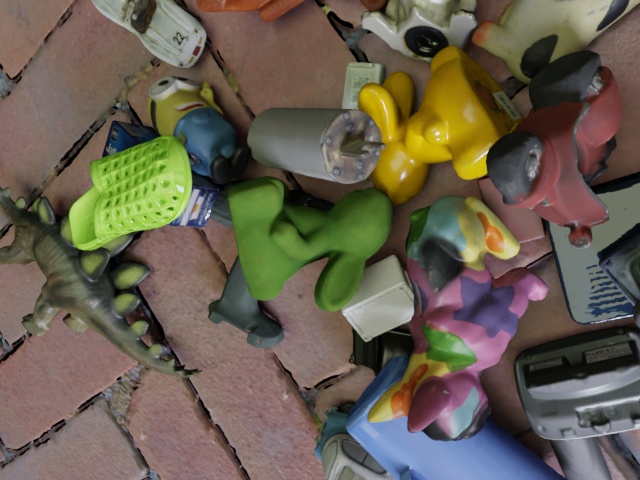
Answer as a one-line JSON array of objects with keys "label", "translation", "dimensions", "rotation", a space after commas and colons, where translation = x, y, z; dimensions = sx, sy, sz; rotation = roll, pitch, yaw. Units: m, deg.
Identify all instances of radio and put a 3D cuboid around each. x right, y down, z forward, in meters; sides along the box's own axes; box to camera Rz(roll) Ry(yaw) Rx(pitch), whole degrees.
[{"label": "radio", "translation": [0.343, -0.009, 0.515], "dimensions": [0.230, 0.073, 0.131], "rotation": [-19, 90, 24]}]

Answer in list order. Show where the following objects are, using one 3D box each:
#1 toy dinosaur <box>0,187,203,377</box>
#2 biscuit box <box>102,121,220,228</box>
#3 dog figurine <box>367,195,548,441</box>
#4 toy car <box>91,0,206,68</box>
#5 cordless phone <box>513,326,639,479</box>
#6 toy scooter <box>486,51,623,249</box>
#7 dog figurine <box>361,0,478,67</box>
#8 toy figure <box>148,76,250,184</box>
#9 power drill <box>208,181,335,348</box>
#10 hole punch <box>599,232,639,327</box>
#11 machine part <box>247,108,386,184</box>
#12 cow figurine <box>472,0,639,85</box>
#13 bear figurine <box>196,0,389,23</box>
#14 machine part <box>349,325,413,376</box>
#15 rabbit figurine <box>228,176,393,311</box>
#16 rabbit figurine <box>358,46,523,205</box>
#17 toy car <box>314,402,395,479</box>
[{"label": "toy dinosaur", "translation": [-0.369, 0.062, 0.826], "dimensions": [0.471, 0.105, 0.198], "rotation": [47, 110, 5]}, {"label": "biscuit box", "translation": [-0.219, -0.092, 0.721], "dimensions": [0.203, 0.059, 0.062], "rotation": [39, 113, 35]}, {"label": "dog figurine", "translation": [0.118, 0.085, 0.533], "dimensions": [0.191, 0.219, 0.108], "rotation": [51, 152, -11]}, {"label": "toy car", "translation": [-0.236, -0.308, 0.726], "dimensions": [0.202, 0.056, 0.073], "rotation": [39, 112, 12]}, {"label": "cordless phone", "translation": [0.304, 0.194, 0.575], "dimensions": [0.147, 0.089, 0.184], "rotation": [-21, 102, 24]}, {"label": "toy scooter", "translation": [0.224, -0.073, 0.482], "dimensions": [0.135, 0.184, 0.075], "rotation": [49, 152, -20]}, {"label": "dog figurine", "translation": [0.126, -0.303, 0.559], "dimensions": [0.121, 0.172, 0.190], "rotation": [16, 71, 15]}, {"label": "toy figure", "translation": [-0.163, -0.139, 0.691], "dimensions": [0.180, 0.082, 0.089], "rotation": [49, 122, 25]}, {"label": "power drill", "translation": [-0.059, 0.032, 0.696], "dimensions": [0.232, 0.086, 0.207], "rotation": [23, 111, 20]}, {"label": "hole punch", "translation": [0.321, 0.038, 0.455], "dimensions": [0.115, 0.092, 0.142], "rotation": [39, 114, -21]}, {"label": "machine part", "translation": [-0.012, -0.111, 0.609], "dimensions": [0.243, 0.079, 0.079], "rotation": [20, 110, 55]}, {"label": "cow figurine", "translation": [0.257, -0.231, 0.507], "dimensions": [0.127, 0.085, 0.195], "rotation": [44, 116, 9]}, {"label": "bear figurine", "translation": [-0.027, -0.309, 0.598], "dimensions": [0.196, 0.132, 0.120], "rotation": [11, 108, 28]}, {"label": "machine part", "translation": [0.103, 0.133, 0.665], "dimensions": [0.139, 0.039, 0.084], "rotation": [9, 97, 24]}, {"label": "rabbit figurine", "translation": [-0.001, -0.002, 0.578], "dimensions": [0.170, 0.121, 0.159], "rotation": [-10, 84, 0]}, {"label": "rabbit figurine", "translation": [0.110, -0.110, 0.580], "dimensions": [0.162, 0.122, 0.173], "rotation": [49, 133, 2]}, {"label": "toy car", "translation": [0.061, 0.282, 0.674], "dimensions": [0.162, 0.103, 0.109], "rotation": [26, 107, 16]}]
